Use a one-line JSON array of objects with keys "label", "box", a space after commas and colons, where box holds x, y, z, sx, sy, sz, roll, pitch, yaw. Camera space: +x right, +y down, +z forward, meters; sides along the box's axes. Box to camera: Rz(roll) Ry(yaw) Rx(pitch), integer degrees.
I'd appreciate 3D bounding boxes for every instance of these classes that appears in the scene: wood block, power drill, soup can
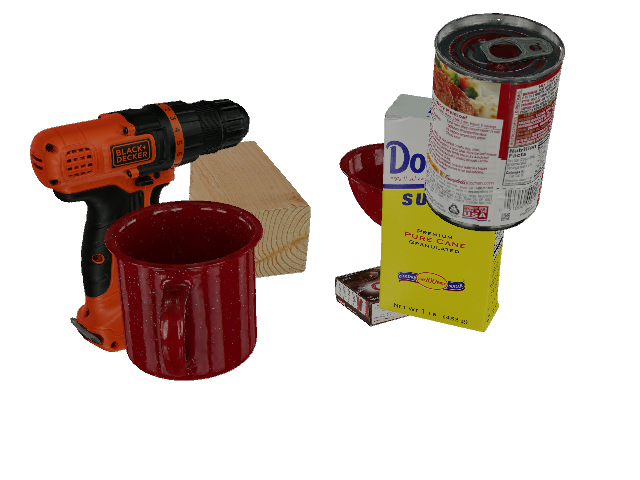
[{"label": "wood block", "box": [-0.092, -0.042, 1.325, 0.090, 0.090, 0.206, -6, 29, -21]}, {"label": "power drill", "box": [-0.135, -0.016, 0.855, 0.184, 0.188, 0.057, -15, 25, -33]}, {"label": "soup can", "box": [0.094, -0.064, 0.590, 0.068, 0.102, 0.068, 0, 40, 0]}]

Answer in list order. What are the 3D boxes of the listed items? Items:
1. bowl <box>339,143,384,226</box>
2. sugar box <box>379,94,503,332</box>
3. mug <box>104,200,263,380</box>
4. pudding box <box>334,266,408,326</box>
[{"label": "bowl", "box": [0.098, -0.048, 1.084, 0.162, 0.055, 0.162, 4, 24, -2]}, {"label": "sugar box", "box": [0.095, -0.020, 0.826, 0.093, 0.176, 0.048, 11, 35, 20]}, {"label": "mug", "box": [-0.080, 0.036, 0.635, 0.093, 0.081, 0.117, -1, 26, -2]}, {"label": "pudding box", "box": [0.088, 0.066, 1.373, 0.113, 0.039, 0.090, -15, 25, -25]}]
